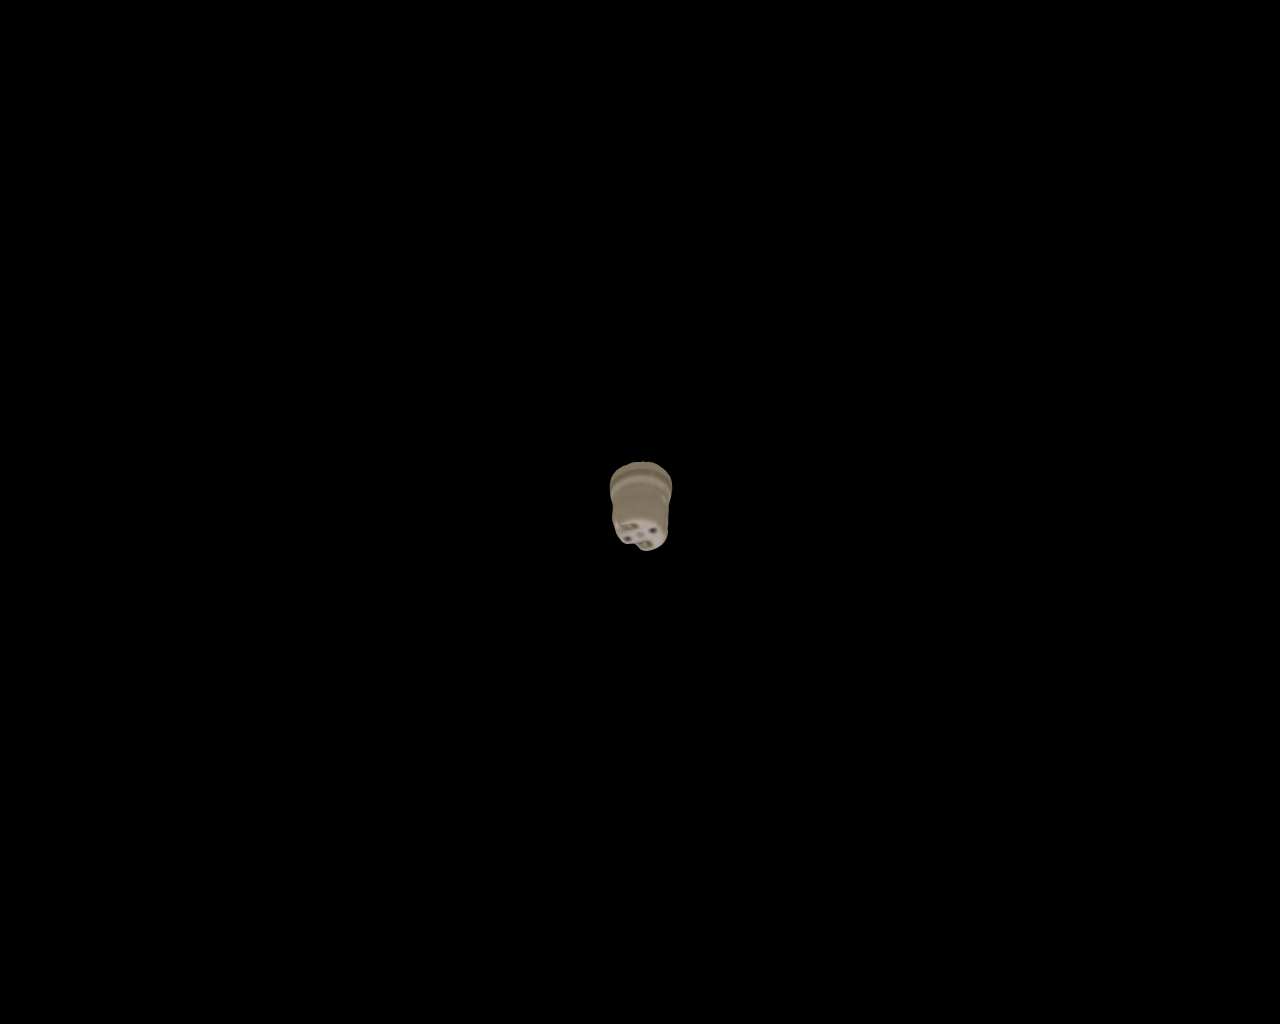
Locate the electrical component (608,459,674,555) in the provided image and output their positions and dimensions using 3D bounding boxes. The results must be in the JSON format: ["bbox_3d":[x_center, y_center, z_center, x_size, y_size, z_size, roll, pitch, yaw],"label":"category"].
[{"bbox_3d":[0.001,-0.003,0.650,0.040,0.046,0.040,0,-43,0],"label":"electrical component"}]
